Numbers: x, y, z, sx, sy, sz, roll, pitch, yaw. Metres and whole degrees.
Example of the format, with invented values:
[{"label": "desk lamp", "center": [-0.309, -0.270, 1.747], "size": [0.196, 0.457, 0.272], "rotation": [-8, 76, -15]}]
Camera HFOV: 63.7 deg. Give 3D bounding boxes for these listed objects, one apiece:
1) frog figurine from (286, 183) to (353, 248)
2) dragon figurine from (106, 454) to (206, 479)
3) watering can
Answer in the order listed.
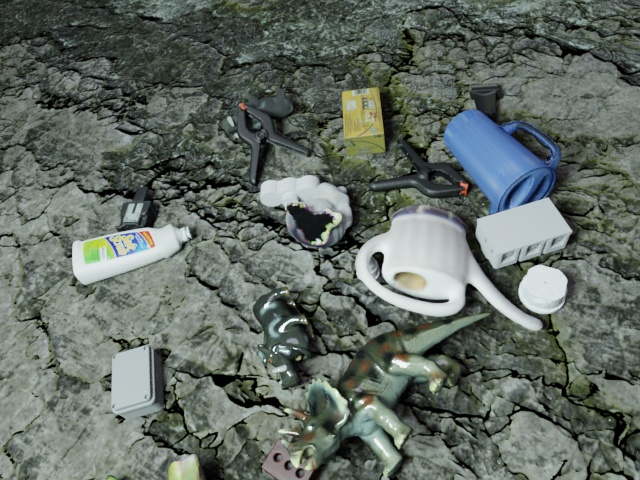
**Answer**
[{"label": "frog figurine", "center": [0.003, -0.056, 1.112], "size": [0.137, 0.121, 0.162], "rotation": [-6, 18, 16]}, {"label": "dragon figurine", "center": [-0.298, 0.508, 0.748], "size": [0.243, 0.120, 0.417], "rotation": [19, 68, 13]}, {"label": "watering can", "center": [0.243, 0.051, 0.978], "size": [0.348, 0.101, 0.230], "rotation": [14, 53, 2]}]
